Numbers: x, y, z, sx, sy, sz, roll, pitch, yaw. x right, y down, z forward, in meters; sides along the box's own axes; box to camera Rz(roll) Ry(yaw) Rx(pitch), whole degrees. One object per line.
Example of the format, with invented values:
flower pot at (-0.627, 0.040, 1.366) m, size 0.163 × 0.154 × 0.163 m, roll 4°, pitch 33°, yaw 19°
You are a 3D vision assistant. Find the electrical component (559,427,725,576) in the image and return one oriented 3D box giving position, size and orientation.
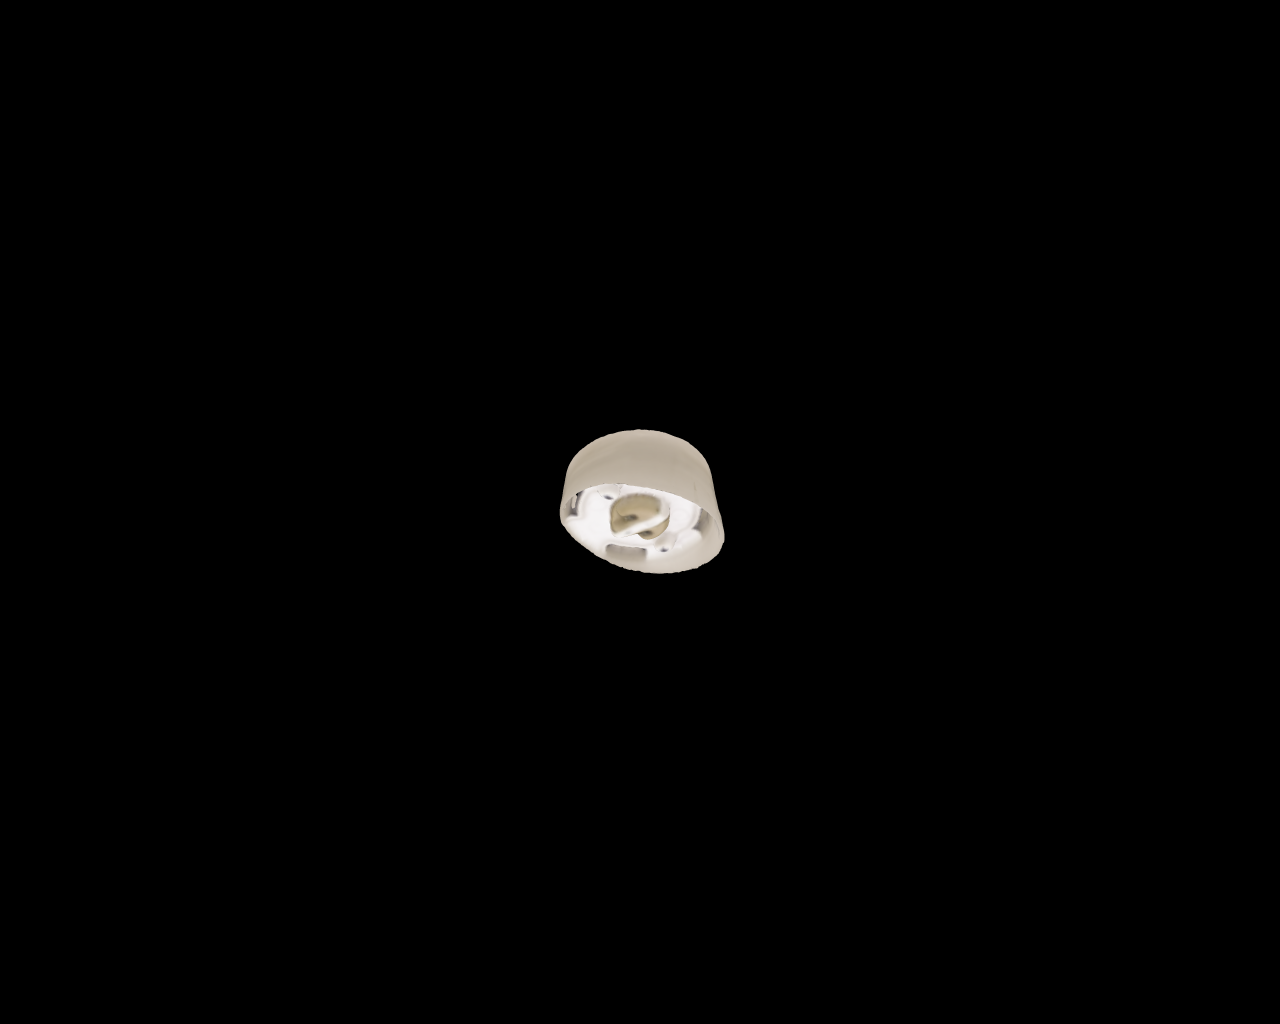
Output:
electrical component at (0.001, -0.003, 0.650) m, size 0.099 × 0.064 × 0.099 m, roll 0°, pitch -40°, yaw 0°
